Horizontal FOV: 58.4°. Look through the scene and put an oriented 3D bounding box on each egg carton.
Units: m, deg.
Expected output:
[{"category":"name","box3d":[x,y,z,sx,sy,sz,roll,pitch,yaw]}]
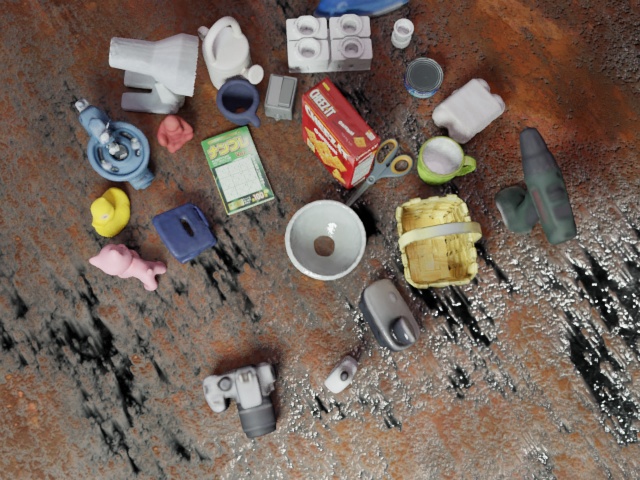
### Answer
[{"category":"egg carton","box3d":[0.327,-0.286,1.266,0.150,0.069,0.107,-40,82,-8]}]

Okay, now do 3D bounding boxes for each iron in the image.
[{"category":"iron","box3d":[0.104,-0.583,1.283,0.258,0.141,0.118,-24,80,-6]}]

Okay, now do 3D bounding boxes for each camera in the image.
[{"category":"camera","box3d":[-0.146,0.317,1.116,0.143,0.101,0.137,-15,79,-4]}]

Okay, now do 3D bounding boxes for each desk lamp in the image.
[{"category":"desk lamp","box3d":[-0.336,-0.345,1.187,0.203,0.213,0.118,2,78,-1]}]

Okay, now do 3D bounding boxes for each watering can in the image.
[{"category":"watering can","box3d":[-0.191,-0.396,1.211,0.173,0.194,0.101,20,79,3]}]

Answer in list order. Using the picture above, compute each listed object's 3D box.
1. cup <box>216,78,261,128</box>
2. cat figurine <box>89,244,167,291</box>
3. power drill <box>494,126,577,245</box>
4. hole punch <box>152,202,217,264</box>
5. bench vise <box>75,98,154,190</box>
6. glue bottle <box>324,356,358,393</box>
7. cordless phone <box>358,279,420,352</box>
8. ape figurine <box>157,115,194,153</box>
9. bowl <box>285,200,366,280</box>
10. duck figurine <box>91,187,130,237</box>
[{"category":"cup","box3d":[-0.164,-0.279,1.238,0.092,0.095,0.117,-39,82,-8]},{"category":"cat figurine","box3d":[-0.388,0.048,1.155,0.127,0.118,0.067,20,79,3]},{"category":"power drill","box3d":[0.429,-0.093,1.159,0.075,0.208,0.229,-21,80,-5]},{"category":"hole punch","box3d":[-0.279,-0.020,1.185,0.101,0.091,0.108,-33,81,-7]},{"category":"bench vise","box3d":[-0.440,-0.204,1.152,0.207,0.220,0.121,33,80,5]},{"category":"glue bottle","box3d":[0.044,0.258,1.096,0.037,0.173,0.078,38,80,6]},{"category":"cordless phone","box3d":[0.143,0.144,1.116,0.094,0.185,0.147,-32,81,-7]},{"category":"ape figurine","box3d":[-0.313,-0.238,1.228,0.078,0.092,0.076,-1,79,-2]},{"category":"bowl","box3d":[0.011,0.004,1.196,0.167,0.075,0.167,0,79,-1]},{"category":"duck figurine","box3d":[-0.444,-0.065,1.192,0.077,0.086,0.104,15,79,2]}]
